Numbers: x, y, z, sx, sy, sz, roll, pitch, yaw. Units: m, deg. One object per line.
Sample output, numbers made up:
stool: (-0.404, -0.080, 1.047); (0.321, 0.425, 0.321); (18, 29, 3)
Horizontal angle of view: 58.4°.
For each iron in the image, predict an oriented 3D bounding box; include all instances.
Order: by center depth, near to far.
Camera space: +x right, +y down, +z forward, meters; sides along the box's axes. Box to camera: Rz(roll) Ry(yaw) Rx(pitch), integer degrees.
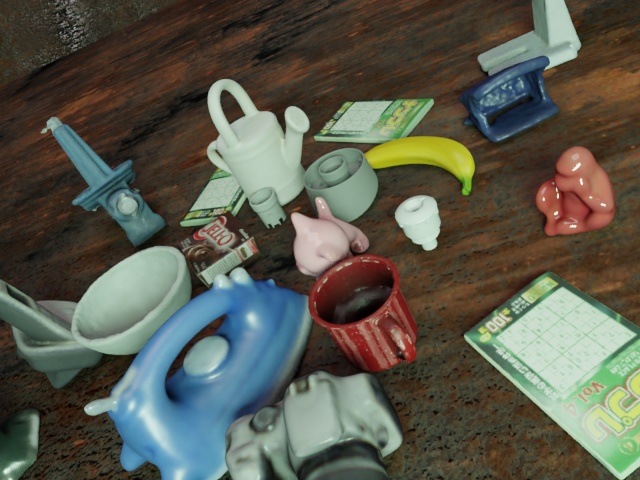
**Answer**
iron: (-0.108, 0.112, 0.574); (0.118, 0.142, 0.259); (8, 49, 40)

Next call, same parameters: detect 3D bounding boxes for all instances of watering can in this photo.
watering can: (-0.095, -0.150, 0.842); (0.172, 0.195, 0.101); (-22, 36, 11)

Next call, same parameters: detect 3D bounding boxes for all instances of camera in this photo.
camera: (-0.002, 0.183, 0.449); (0.143, 0.101, 0.136); (-25, 36, 6)

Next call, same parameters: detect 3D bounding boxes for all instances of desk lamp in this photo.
desk lamp: (0.309, -0.358, 0.801); (0.203, 0.214, 0.118); (-22, 36, 10)

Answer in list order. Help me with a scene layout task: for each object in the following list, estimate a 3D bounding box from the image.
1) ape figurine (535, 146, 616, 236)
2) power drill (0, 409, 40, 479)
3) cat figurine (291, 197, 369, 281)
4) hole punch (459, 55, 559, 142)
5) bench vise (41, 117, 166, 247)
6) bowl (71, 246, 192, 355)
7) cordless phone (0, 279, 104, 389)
ape figurine: (0.255, -0.052, 0.568); (0.076, 0.092, 0.077); (-34, 36, -7)
power drill: (-0.418, 0.182, 0.645); (0.075, 0.209, 0.229); (-33, 36, -4)
cat figurine: (0.006, 0.002, 0.651); (0.067, 0.118, 0.128); (-17, 37, 17)
hole punch: (0.241, -0.197, 0.757); (0.108, 0.091, 0.101); (-27, 35, 4)
bench vise: (-0.349, -0.107, 0.943); (0.206, 0.220, 0.122); (8, 50, 40)
bowl: (-0.229, 0.090, 0.744); (0.167, 0.075, 0.167); (-19, 37, 15)
cordless phone: (-0.375, 0.091, 0.747); (0.094, 0.185, 0.147); (-42, 37, -17)
